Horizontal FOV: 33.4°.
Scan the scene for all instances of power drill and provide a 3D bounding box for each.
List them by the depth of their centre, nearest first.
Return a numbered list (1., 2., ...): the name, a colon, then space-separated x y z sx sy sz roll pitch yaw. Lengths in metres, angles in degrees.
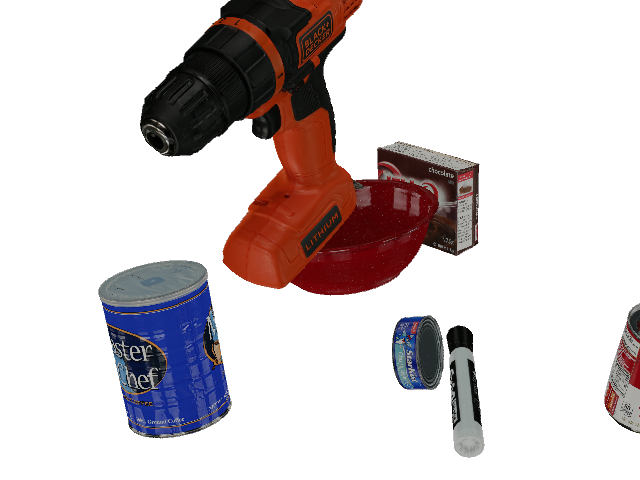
1. power drill: -0.032 -0.060 0.647 0.057 0.188 0.184 25 52 24

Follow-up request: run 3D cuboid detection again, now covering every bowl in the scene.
1. bowl: 0.020 0.001 0.879 0.162 0.055 0.162 -8 21 3

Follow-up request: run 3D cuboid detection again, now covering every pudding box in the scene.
1. pudding box: 0.107 -0.044 1.076 0.039 0.090 0.114 -23 30 -38

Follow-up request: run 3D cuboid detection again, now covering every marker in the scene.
1. marker: 0.096 0.097 0.714 0.020 0.020 0.121 0 32 4

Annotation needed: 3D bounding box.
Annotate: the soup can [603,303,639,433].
1. soup can: 0.296 0.114 0.949 0.068 0.102 0.068 3 35 -2

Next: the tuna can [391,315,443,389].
1. tuna can: 0.113 0.130 1.237 0.034 0.086 0.086 -5 -2 26

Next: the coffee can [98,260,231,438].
1. coffee can: -0.147 0.102 1.018 0.103 0.140 0.103 -8 18 2
